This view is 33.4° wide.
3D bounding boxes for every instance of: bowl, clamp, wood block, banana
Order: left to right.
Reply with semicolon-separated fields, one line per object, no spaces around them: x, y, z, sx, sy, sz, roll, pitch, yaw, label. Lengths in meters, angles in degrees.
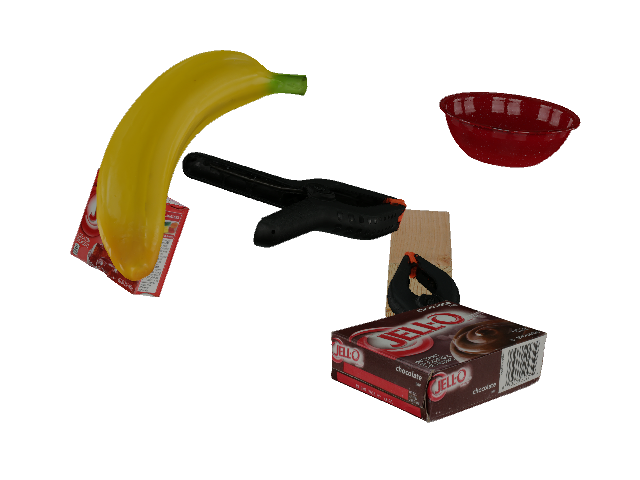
-0.075;-0.055;0.575;0.070;0.037;0.197;18;44;16;banana
-0.006;-0.028;0.962;0.209;0.036;0.165;8;23;-27;clamp
0.148;0.033;1.597;0.091;0.090;0.206;4;24;4;wood block
0.128;0.080;1.149;0.120;0.171;0.039;3;-44;-8;clamp
0.215;-0.125;1.235;0.162;0.055;0.162;4;23;-2;bowl

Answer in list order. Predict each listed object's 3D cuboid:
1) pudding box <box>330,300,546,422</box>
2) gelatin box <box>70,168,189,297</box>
0.076;0.075;0.693;0.113;0.039;0.090;-9;18;-40;pudding box
-0.148;-0.007;0.815;0.089;0.073;0.030;27;11;39;gelatin box
